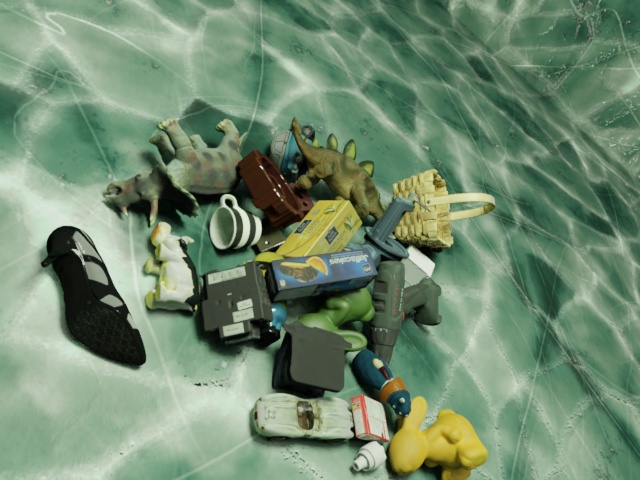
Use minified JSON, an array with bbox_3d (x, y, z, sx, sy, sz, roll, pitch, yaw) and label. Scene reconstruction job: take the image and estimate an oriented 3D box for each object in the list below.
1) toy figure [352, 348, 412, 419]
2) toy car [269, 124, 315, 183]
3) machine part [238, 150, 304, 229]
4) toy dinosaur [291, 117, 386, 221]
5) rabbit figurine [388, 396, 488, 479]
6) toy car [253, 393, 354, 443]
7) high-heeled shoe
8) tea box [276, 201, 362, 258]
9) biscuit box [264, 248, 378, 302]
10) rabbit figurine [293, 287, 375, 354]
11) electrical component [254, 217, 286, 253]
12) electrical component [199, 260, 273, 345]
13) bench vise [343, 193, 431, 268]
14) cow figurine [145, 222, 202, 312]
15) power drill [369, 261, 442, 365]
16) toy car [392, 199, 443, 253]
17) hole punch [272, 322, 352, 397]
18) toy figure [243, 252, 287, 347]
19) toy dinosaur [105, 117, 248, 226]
[{"bbox_3d":[0.128,0.279,1.054,0.058,0.064,0.155,-39,58,-12],"label":"toy figure"},{"bbox_3d":[-0.071,-0.209,1.300,0.103,0.109,0.162,14,57,3],"label":"toy car"},{"bbox_3d":[-0.103,-0.104,1.127,0.179,0.056,0.179,54,11,-16],"label":"machine part"},{"bbox_3d":[0.078,-0.126,1.282,0.470,0.105,0.198,47,41,-33],"label":"toy dinosaur"},{"bbox_3d":[0.207,0.384,1.026,0.173,0.121,0.162,-7,58,-20],"label":"rabbit figurine"},{"bbox_3d":[-0.023,0.311,0.940,0.201,0.056,0.073,14,50,-29],"label":"toy car"},{"bbox_3d":[-0.356,0.087,0.874,0.248,0.086,0.145,55,8,-14],"label":"high-heeled shoe"},{"bbox_3d":[-0.002,-0.003,1.107,0.169,0.098,0.068,-53,125,-28],"label":"tea box"},{"bbox_3d":[0.003,0.064,0.999,0.203,0.059,0.063,-7,64,-24],"label":"biscuit box"},{"bbox_3d":[0.019,0.160,1.079,0.170,0.121,0.159,-40,93,-30],"label":"rabbit figurine"},{"bbox_3d":[-0.103,0.003,1.139,0.078,0.045,0.102,-31,74,-18],"label":"electrical component"},{"bbox_3d":[-0.147,0.114,0.946,0.058,0.115,0.134,39,40,-70],"label":"electrical component"},{"bbox_3d":[0.134,-0.007,1.202,0.223,0.240,0.129,17,21,-45],"label":"bench vise"},{"bbox_3d":[-0.257,0.046,0.962,0.098,0.068,0.167,15,53,-36],"label":"cow figurine"},{"bbox_3d":[0.183,0.161,1.183,0.207,0.086,0.232,2,88,-41],"label":"power drill"},{"bbox_3d":[0.263,-0.046,1.455,0.089,0.053,0.202,1,55,-60],"label":"toy car"},{"bbox_3d":[-0.020,0.222,0.979,0.142,0.092,0.116,18,55,-18],"label":"hole punch"},{"bbox_3d":[-0.098,0.108,1.023,0.089,0.082,0.180,-4,53,-8],"label":"toy figure"},{"bbox_3d":[-0.235,-0.145,1.106,0.405,0.131,0.192,-21,89,-53],"label":"toy dinosaur"}]
